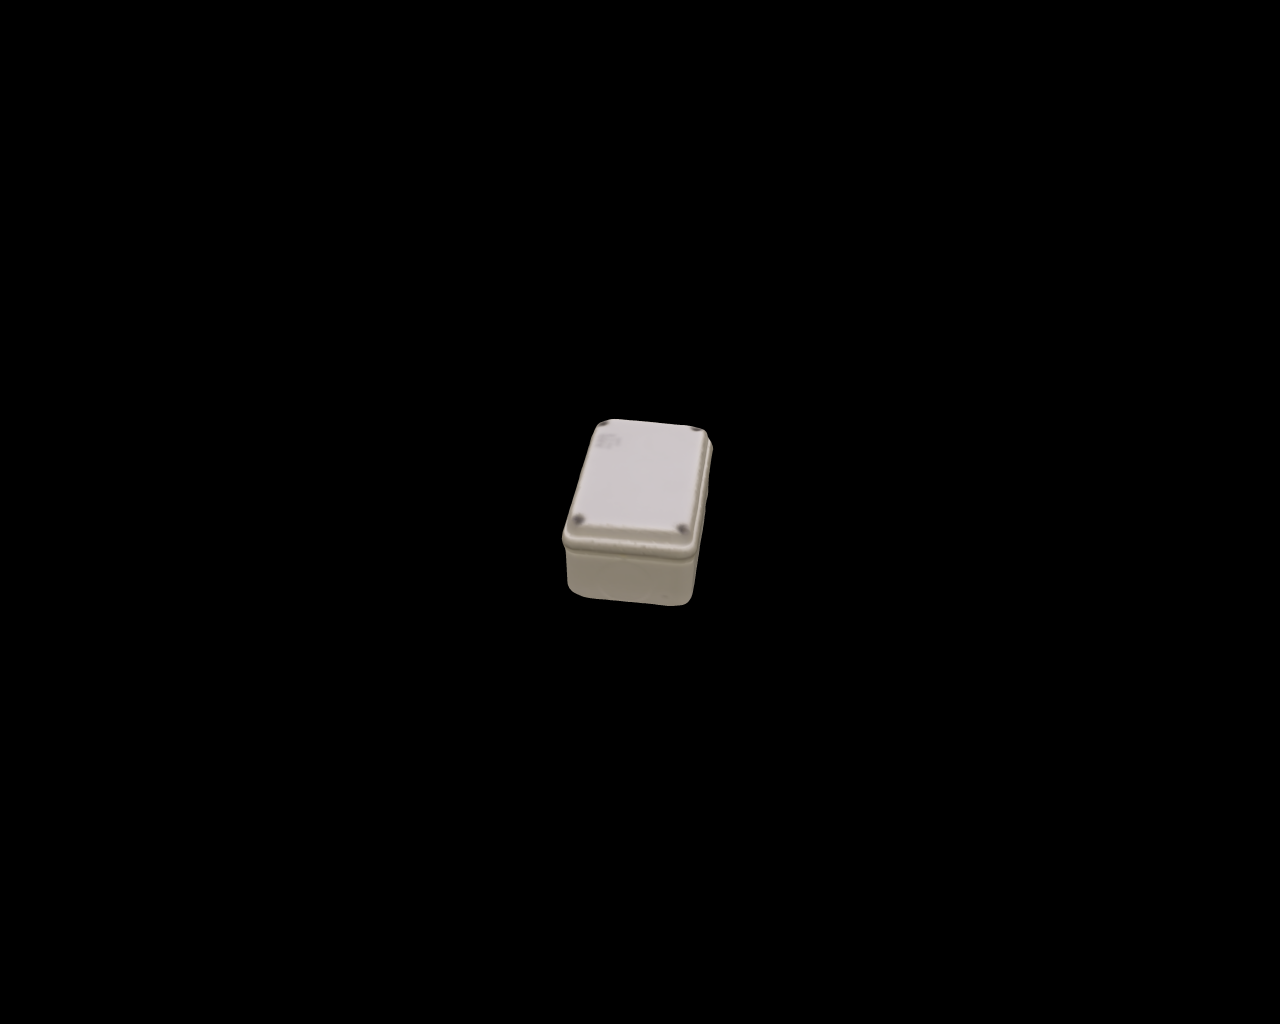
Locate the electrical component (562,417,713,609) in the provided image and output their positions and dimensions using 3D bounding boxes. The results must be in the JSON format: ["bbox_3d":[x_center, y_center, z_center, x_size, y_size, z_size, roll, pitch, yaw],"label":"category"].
[{"bbox_3d":[0.001,-0.003,0.650,0.078,0.057,0.113,5,40,6],"label":"electrical component"}]
